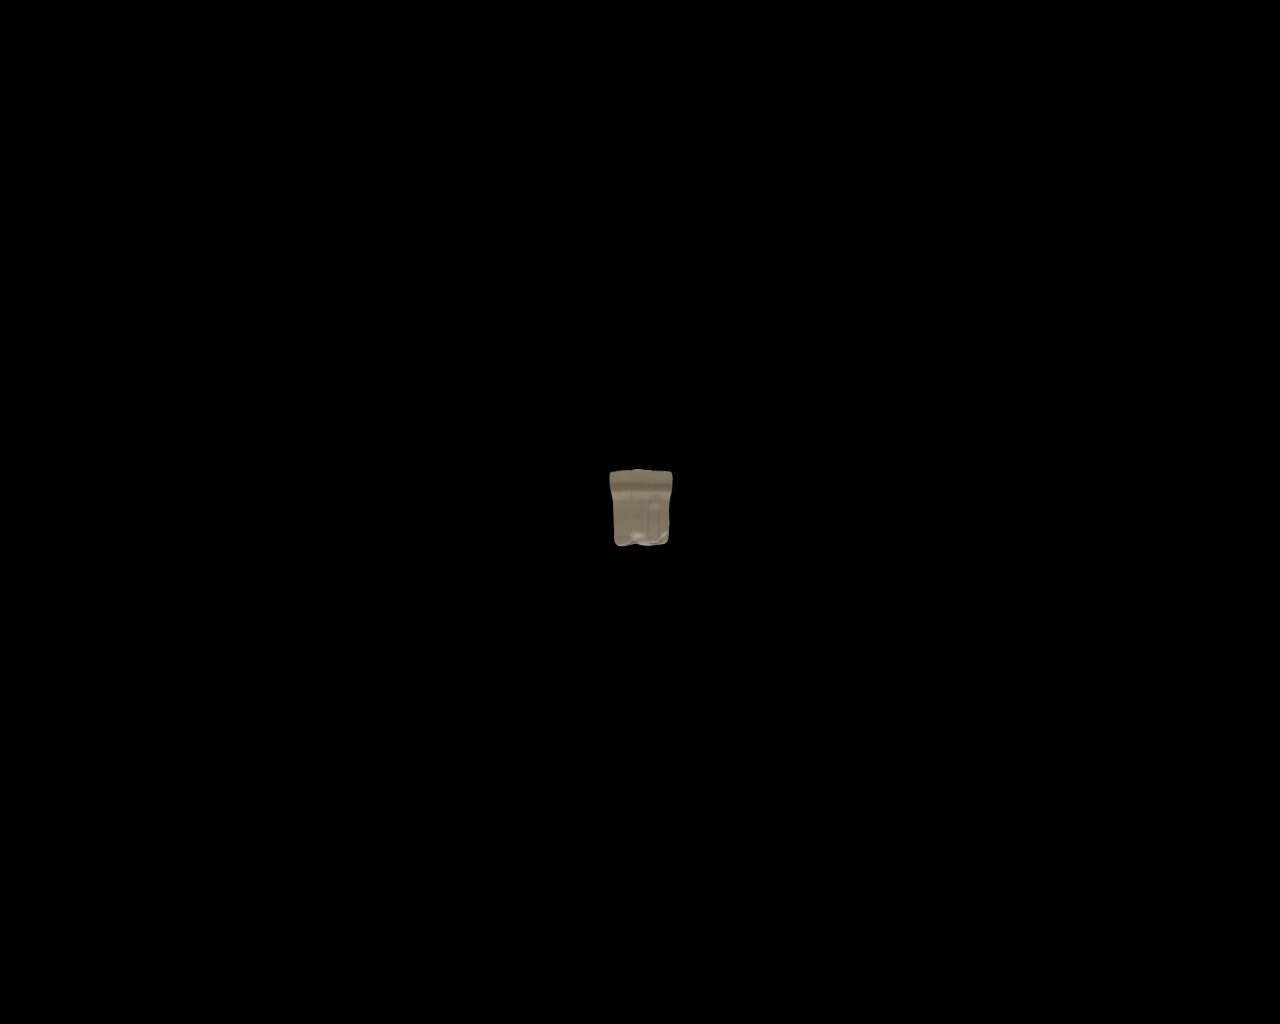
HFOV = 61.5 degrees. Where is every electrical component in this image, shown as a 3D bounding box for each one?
[{"bbox_3d":[0.001,-0.003,0.650,0.040,0.046,0.040,0,0,0],"label":"electrical component"}]
